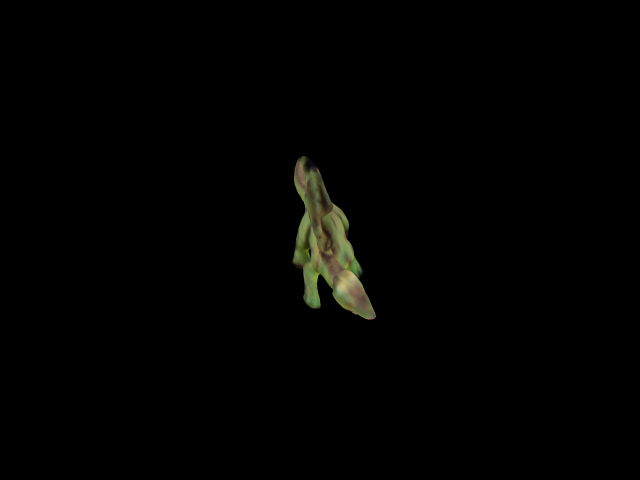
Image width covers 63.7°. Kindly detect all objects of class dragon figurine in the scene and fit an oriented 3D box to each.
[{"bbox_3d":[0.003,-0.043,0.850,0.122,0.419,0.237,-15,-31,-8],"label":"dragon figurine"}]
